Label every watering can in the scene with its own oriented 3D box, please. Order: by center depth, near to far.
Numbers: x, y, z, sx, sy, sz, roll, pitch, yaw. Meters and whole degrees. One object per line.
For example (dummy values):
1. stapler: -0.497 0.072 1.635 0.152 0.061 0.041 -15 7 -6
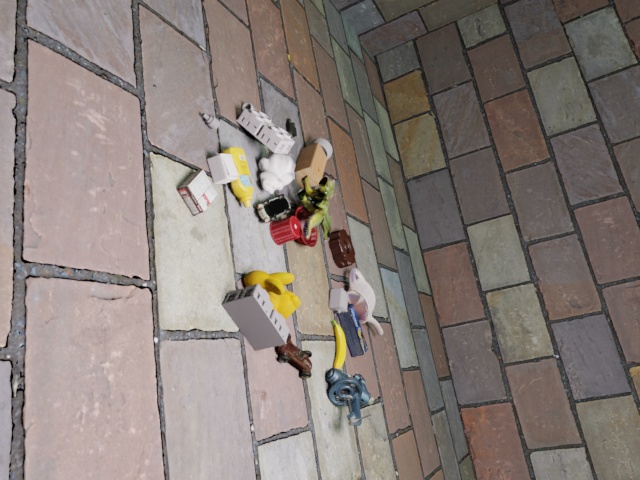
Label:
1. watering can: 0.191 0.292 2.213 0.346 0.103 0.227 68 24 -8

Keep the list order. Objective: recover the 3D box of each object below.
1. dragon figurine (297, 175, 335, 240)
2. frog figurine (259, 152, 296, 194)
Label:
1. dragon figurine: 0.006 -0.099 1.969 0.238 0.122 0.420 61 30 -44
2. frog figurine: -0.161 -0.239 1.812 0.138 0.120 0.162 39 35 4
